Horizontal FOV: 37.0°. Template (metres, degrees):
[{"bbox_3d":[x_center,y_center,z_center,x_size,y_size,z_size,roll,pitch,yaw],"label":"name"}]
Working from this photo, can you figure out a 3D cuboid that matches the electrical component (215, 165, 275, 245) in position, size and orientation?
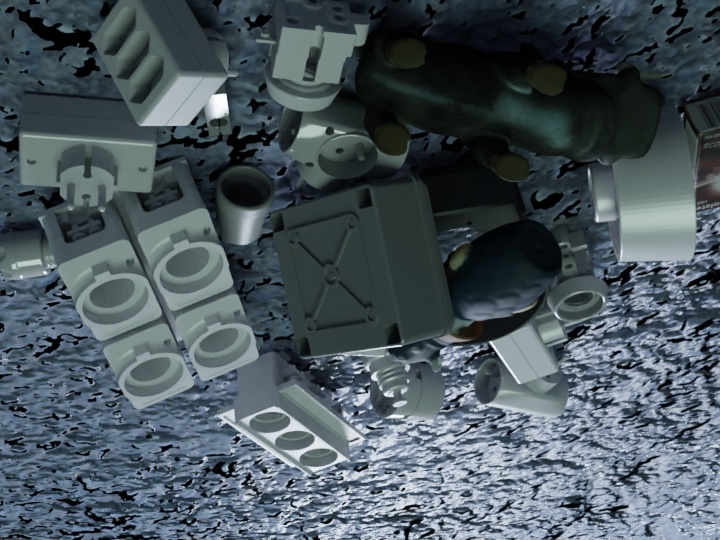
[{"bbox_3d":[-0.083,-0.044,0.754,0.040,0.040,0.046,2,146,-13],"label":"electrical component"}]

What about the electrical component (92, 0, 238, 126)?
[{"bbox_3d":[-0.104,-0.124,0.633,0.077,0.065,0.047,-10,154,-51],"label":"electrical component"}]

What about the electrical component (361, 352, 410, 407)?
[{"bbox_3d":[0.023,0.076,0.902,0.040,0.078,0.040,-14,155,-6],"label":"electrical component"}]

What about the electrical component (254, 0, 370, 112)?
[{"bbox_3d":[-0.032,-0.130,0.650,0.066,0.048,0.055,3,133,-15],"label":"electrical component"}]

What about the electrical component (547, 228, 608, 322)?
[{"bbox_3d":[0.169,0.007,0.855,0.048,0.055,0.066,-16,142,10],"label":"electrical component"}]

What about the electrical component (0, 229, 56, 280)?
[{"bbox_3d":[-0.226,-0.013,0.769,0.061,0.035,0.035,-8,142,-4],"label":"electrical component"}]

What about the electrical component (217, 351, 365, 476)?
[{"bbox_3d":[-0.060,0.127,0.956,0.079,0.063,0.121,-24,140,19],"label":"electrical component"}]

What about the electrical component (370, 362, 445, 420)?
[{"bbox_3d":[0.043,0.107,0.960,0.047,0.055,0.055,12,138,-31],"label":"electrical component"}]

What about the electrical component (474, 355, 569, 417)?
[{"bbox_3d":[0.157,0.098,0.978,0.077,0.043,0.079,14,137,-26],"label":"electrical component"}]

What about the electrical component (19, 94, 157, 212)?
[{"bbox_3d":[-0.172,-0.066,0.678,0.083,0.075,0.047,3,141,-15],"label":"electrical component"}]

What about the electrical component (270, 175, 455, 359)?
[{"bbox_3d":[0.000,0.000,0.730,0.056,0.108,0.109,-12,180,-44],"label":"electrical component"}]

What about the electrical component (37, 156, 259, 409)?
[{"bbox_3d":[-0.145,0.019,0.782,0.105,0.060,0.186,-23,143,-9],"label":"electrical component"}]

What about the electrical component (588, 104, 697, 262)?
[{"bbox_3d":[0.190,-0.056,0.740,0.060,0.108,0.108,-7,143,8],"label":"electrical component"}]

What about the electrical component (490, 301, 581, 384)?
[{"bbox_3d":[0.152,0.048,0.910,0.076,0.047,0.083,-21,141,15],"label":"electrical component"}]

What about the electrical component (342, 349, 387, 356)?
[{"bbox_3d":[-0.017,0.026,0.851,0.076,0.047,0.083,2,143,7],"label":"electrical component"}]

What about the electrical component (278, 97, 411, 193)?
[{"bbox_3d":[-0.018,-0.079,0.718,0.077,0.044,0.079,11,139,-24],"label":"electrical component"}]
